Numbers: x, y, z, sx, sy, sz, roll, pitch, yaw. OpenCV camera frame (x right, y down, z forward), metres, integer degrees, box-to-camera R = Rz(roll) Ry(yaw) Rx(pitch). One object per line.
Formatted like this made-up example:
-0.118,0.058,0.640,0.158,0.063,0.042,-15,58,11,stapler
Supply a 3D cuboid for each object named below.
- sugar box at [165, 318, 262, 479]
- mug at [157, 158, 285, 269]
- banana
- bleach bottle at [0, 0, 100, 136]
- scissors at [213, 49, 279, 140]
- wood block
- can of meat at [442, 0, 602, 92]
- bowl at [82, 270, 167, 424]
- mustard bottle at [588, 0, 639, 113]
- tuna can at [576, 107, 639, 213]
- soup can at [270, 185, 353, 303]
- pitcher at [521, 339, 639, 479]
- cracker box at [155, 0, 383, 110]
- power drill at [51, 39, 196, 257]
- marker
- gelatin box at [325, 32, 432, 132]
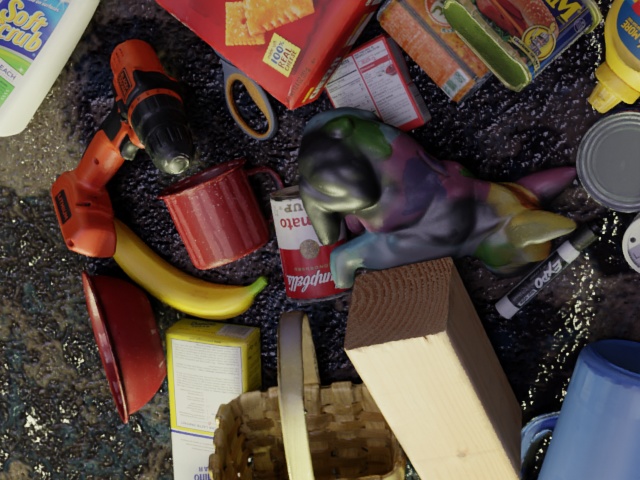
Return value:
-0.107,0.174,1.110,0.093,0.048,0.176,6,111,20,sugar box
-0.087,-0.029,1.027,0.117,0.093,0.081,-25,102,-11,mug
-0.145,0.036,1.090,0.198,0.037,0.070,20,100,14,banana
-0.280,-0.227,1.053,0.102,0.068,0.251,40,113,5,bleach bottle
-0.078,-0.193,1.008,0.096,0.016,0.202,-21,97,23,scissors
0.104,0.124,0.937,0.091,0.090,0.206,-12,129,21,wood block
0.162,-0.185,0.873,0.084,0.057,0.102,-42,87,-9,can of meat
-0.195,0.102,1.088,0.055,0.162,0.162,-15,102,-16,bowl
0.285,-0.177,0.846,0.096,0.058,0.192,48,117,15,mustard bottle
0.262,-0.069,0.901,0.086,0.033,0.086,6,107,20,tuna can
-0.007,0.001,1.008,0.069,0.068,0.102,-5,102,22,soup can
0.247,0.212,0.945,0.149,0.145,0.243,12,106,5,pitcher
-0.052,-0.243,0.919,0.214,0.072,0.164,39,117,7,cracker box
-0.187,-0.075,1.019,0.188,0.057,0.184,-54,40,26,power drill
0.205,0.026,0.958,0.020,0.020,0.121,45,116,4,marker
0.049,-0.133,0.968,0.073,0.030,0.089,-23,96,27,gelatin box
